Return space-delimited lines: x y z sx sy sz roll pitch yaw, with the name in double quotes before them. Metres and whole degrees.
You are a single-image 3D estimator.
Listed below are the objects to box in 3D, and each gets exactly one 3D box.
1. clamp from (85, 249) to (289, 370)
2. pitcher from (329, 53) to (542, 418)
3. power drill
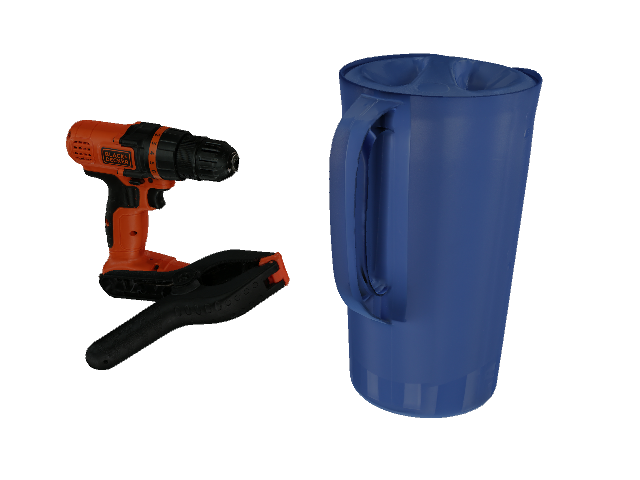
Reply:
"clamp" -0.112 0.051 0.864 0.171 0.039 0.120 -13 38 14
"pitcher" 0.070 -0.001 0.736 0.149 0.243 0.145 -2 21 -8
"power drill" -0.164 -0.029 1.085 0.185 0.188 0.057 11 29 21
